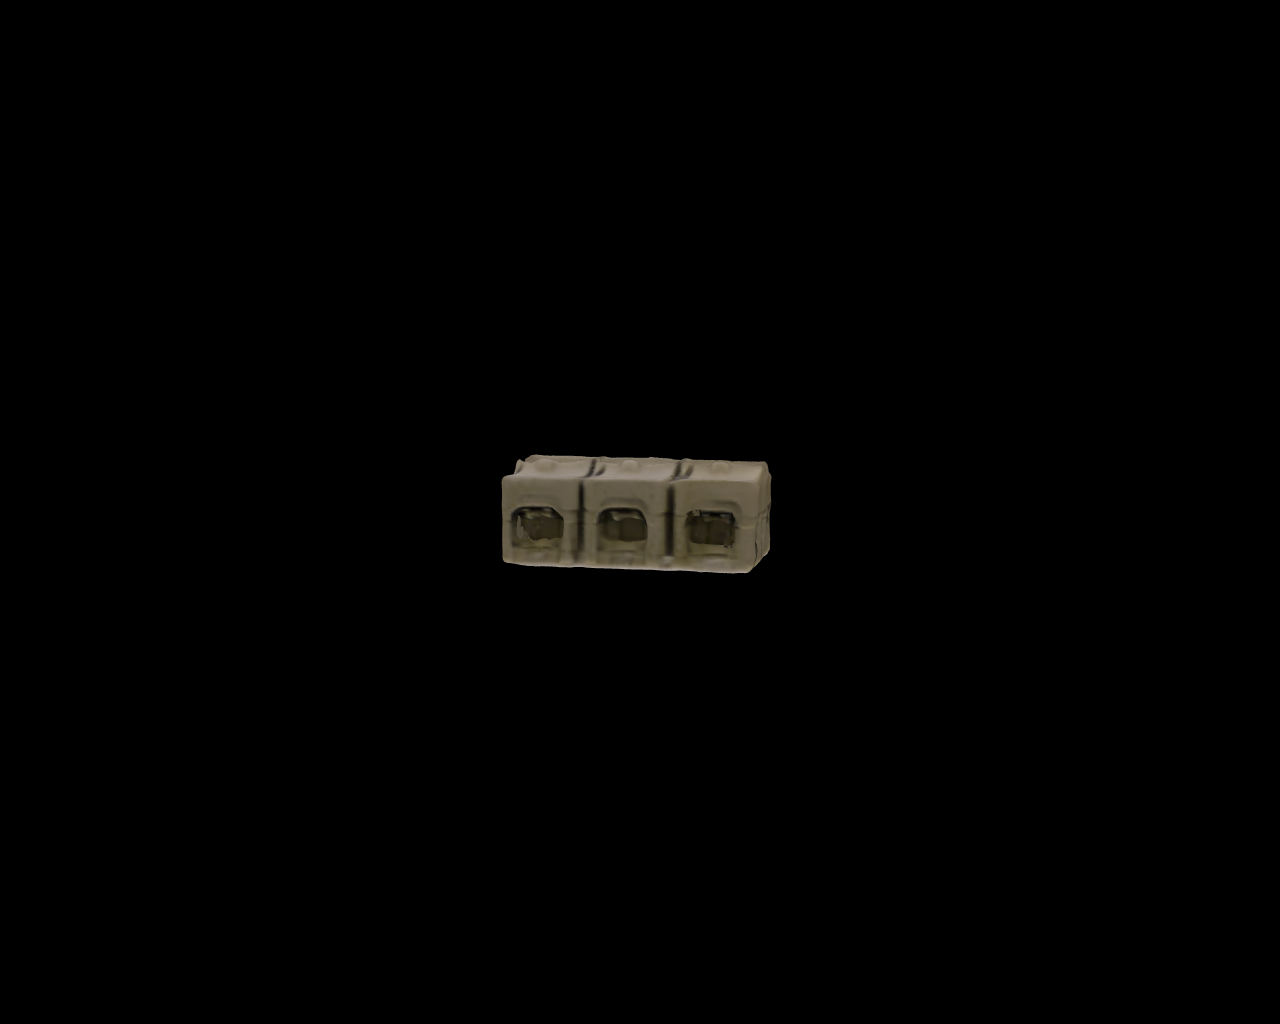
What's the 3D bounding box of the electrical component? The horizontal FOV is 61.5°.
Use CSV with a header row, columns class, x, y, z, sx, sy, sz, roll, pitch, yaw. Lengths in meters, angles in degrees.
class,x,y,z,sx,sy,sz,roll,pitch,yaw
electrical component,0.001,-0.003,0.650,0.150,0.061,0.089,2,8,14
